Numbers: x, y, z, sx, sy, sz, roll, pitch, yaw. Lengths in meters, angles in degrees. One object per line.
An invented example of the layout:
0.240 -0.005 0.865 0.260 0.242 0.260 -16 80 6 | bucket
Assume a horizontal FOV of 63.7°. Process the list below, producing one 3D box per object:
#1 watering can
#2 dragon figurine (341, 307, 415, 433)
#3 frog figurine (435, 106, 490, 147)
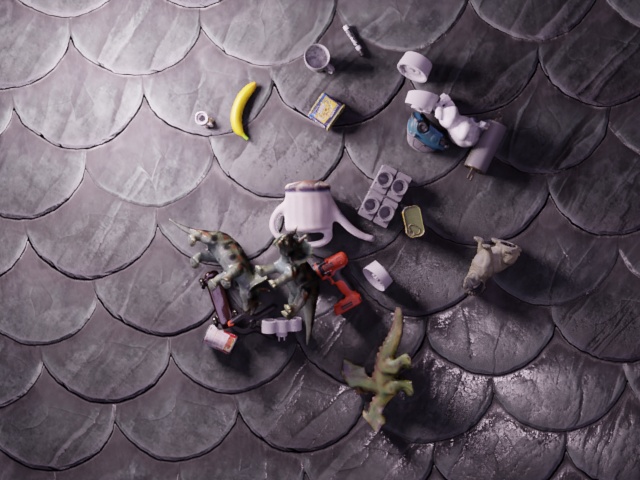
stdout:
0.005 -0.085 1.698 0.347 0.224 0.104 -1 3 3 | watering can
0.188 0.435 1.725 0.242 0.410 0.122 -8 1 9 | dragon figurine
0.440 -0.365 1.662 0.159 0.120 0.140 6 35 -21 | frog figurine
